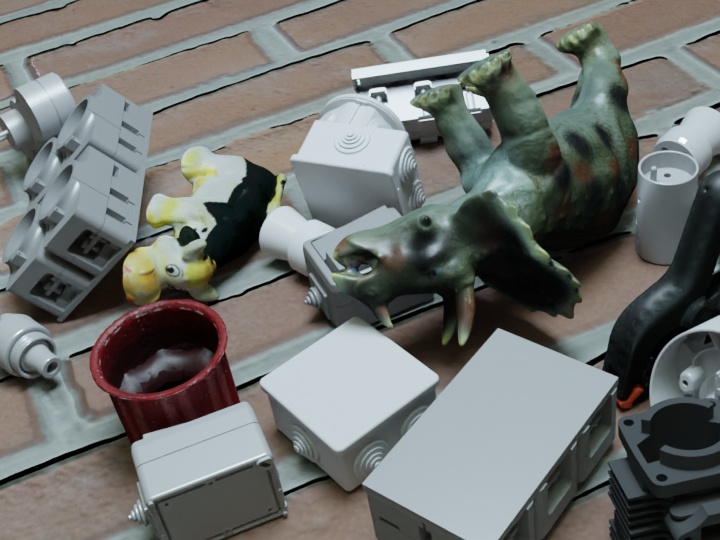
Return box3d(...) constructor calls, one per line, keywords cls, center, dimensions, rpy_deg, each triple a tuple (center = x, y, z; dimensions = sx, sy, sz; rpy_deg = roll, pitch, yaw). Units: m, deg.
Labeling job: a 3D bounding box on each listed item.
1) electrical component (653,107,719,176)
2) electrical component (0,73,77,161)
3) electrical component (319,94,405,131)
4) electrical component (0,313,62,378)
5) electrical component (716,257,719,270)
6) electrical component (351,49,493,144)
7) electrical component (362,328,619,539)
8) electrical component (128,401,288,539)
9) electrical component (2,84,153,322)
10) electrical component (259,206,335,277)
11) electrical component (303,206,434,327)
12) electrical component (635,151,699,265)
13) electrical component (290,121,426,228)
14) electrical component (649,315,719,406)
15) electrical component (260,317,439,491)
box3d(cls="electrical component", center=(0.276, -0.104, 0.894), dimensions=(0.045, 0.045, 0.055), rpy_deg=(27, 53, 35))
box3d(cls="electrical component", center=(-0.313, -0.135, 1.003), dimensions=(0.074, 0.052, 0.138), rpy_deg=(-31, 6, -22))
box3d(cls="electrical component", center=(-0.004, -0.108, 0.931), dimensions=(0.080, 0.080, 0.051), rpy_deg=(9, 49, 21))
box3d(cls="electrical component", center=(-0.251, 0.061, 0.814), dimensions=(0.062, 0.043, 0.043), rpy_deg=(26, 52, 33))
box3d(cls="electrical component", center=(0.356, -0.037, 0.789), dimensions=(0.186, 0.060, 0.105), rpy_deg=(-22, 42, -14))
box3d(cls="electrical component", center=(0.058, -0.153, 0.976), dimensions=(0.121, 0.078, 0.063), rpy_deg=(-8, 70, 2))
box3d(cls="electrical component", center=(0.084, 0.118, 0.665), dimensions=(0.089, 0.061, 0.150), rpy_deg=(22, 50, 32))
box3d(cls="electrical component", center=(-0.103, 0.133, 0.686), dimensions=(0.096, 0.061, 0.061), rpy_deg=(-20, 41, -11))
box3d(cls="electrical component", center=(-0.235, -0.063, 0.899), dimensions=(0.105, 0.060, 0.186), rpy_deg=(-42, 32, 26))
box3d(cls="electrical component", center=(-0.047, -0.022, 0.866), dimensions=(0.055, 0.045, 0.045), rpy_deg=(26, 52, 34))
box3d(cls="electrical component", center=(0.000, 0.000, 0.819), dimensions=(0.096, 0.061, 0.061), rpy_deg=(-22, 42, -14))
box3d(cls="electrical component", center=(0.235, -0.058, 0.826), dimensions=(0.043, 0.077, 0.079), rpy_deg=(2, 42, 14))
box3d(cls="electrical component", center=(0.001, -0.073, 0.876), dimensions=(0.100, 0.099, 0.048), rpy_deg=(10, 57, 22))
box3d(cls="electrical component", center=(0.230, 0.077, 0.659), dimensions=(0.064, 0.099, 0.099), rpy_deg=(-27, 43, -28))
box3d(cls="electrical component", center=(-0.005, 0.090, 0.726), dimensions=(0.100, 0.048, 0.100), rpy_deg=(-33, 46, -25))
